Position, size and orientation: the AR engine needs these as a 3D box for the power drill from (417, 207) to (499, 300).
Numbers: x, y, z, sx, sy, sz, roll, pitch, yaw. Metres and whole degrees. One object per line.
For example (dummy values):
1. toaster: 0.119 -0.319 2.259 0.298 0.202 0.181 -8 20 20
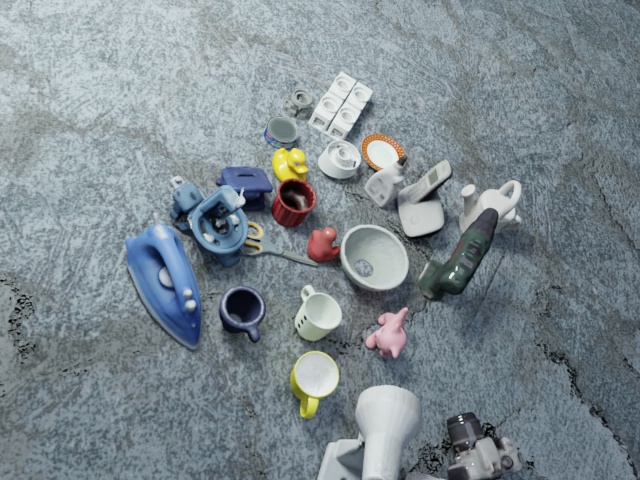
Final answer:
1. power drill: 0.316 0.047 1.323 0.075 0.208 0.230 34 55 -1

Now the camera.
1. camera: 0.330 0.424 1.178 0.143 0.100 0.136 -5 64 -25

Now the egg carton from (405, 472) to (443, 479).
1. egg carton: 0.223 0.515 1.100 0.150 0.069 0.107 24 55 -8

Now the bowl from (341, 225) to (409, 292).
1. bowl: 0.116 0.053 1.320 0.168 0.074 0.167 10 58 -17

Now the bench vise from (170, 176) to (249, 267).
1. bench vise: -0.228 -0.056 1.153 0.207 0.219 0.121 30 55 -3

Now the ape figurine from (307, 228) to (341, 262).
1. ape figurine: 0.012 0.005 1.294 0.076 0.092 0.077 -28 75 -32

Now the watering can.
1. watering can: 0.438 -0.081 1.456 0.173 0.194 0.101 6 60 -19

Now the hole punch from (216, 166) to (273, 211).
1. hole punch: -0.171 -0.128 1.296 0.109 0.091 0.101 -3 63 -24

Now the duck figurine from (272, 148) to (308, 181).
1. duck figurine: -0.065 -0.186 1.377 0.078 0.086 0.104 -28 75 -32

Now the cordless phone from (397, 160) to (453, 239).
1. cordless phone: 0.270 -0.098 1.403 0.094 0.185 0.147 0 62 -22

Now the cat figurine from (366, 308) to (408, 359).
1. cat figurine: 0.156 0.199 1.226 0.067 0.117 0.128 34 55 0

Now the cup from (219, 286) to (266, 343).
1. cup: -0.155 0.160 1.135 0.092 0.095 0.117 -18 70 -30

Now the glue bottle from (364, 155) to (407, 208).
1. glue bottle: 0.171 -0.152 1.401 0.037 0.173 0.078 -31 76 -33

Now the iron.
1. iron: -0.281 0.076 1.103 0.119 0.141 0.258 -20 71 -30

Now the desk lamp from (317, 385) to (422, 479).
1. desk lamp: 0.091 0.386 1.033 0.118 0.213 0.203 26 55 -6
